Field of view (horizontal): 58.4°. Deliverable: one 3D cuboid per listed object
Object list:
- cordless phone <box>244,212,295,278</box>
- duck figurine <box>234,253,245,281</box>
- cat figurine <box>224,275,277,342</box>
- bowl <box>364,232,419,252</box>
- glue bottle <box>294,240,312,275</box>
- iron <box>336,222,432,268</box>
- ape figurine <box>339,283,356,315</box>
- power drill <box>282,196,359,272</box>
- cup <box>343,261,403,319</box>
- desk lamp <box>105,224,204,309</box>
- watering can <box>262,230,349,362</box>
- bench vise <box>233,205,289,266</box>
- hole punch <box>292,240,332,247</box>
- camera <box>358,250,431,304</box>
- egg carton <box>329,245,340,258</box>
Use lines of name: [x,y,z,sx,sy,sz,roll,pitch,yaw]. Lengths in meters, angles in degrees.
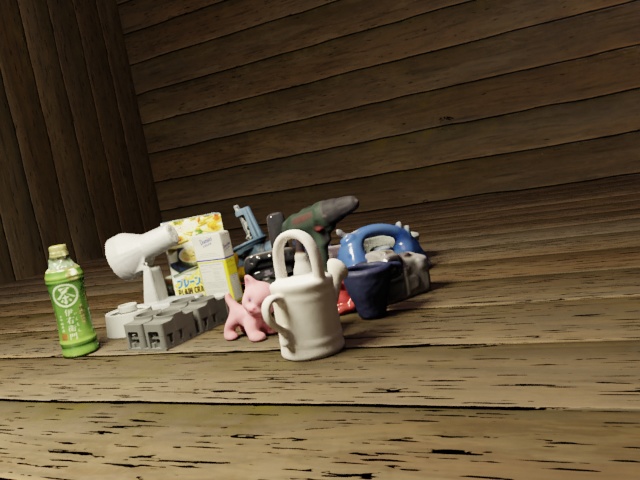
cordless phone: [-0.148,0.021,1.613,0.148,0.185,0.094,-12,7,-20]
duck figurine: [-0.255,0.080,1.704,0.105,0.086,0.077,-13,7,-21]
cat figurine: [-0.122,0.118,1.033,0.127,0.118,0.067,-5,8,35]
bowl: [0.187,0.029,1.524,0.167,0.075,0.167,-10,7,1]
glue bottle: [-0.023,0.078,0.982,0.037,0.173,0.078,-12,7,-16]
iron: [0.149,0.022,1.342,0.259,0.141,0.118,-13,7,-27]
ape figurine: [0.044,0.094,1.103,0.077,0.092,0.076,-7,7,26]
power drill: [0.013,0.005,1.403,0.228,0.208,0.076,-5,8,35]
cup: [0.101,0.090,1.038,0.118,0.095,0.091,-12,7,-19]
desk lamp: [-0.420,0.073,1.452,0.203,0.213,0.118,-9,7,10]
watering can: [-0.023,0.078,0.894,0.100,0.194,0.173,-7,7,22]
bench vise: [-0.190,-0.010,1.794,0.207,0.220,0.122,-9,7,12]
hole punch: [-0.017,0.031,1.740,0.109,0.091,0.100,-14,8,-29]
camera: [0.131,0.066,1.172,0.143,0.101,0.136,-14,8,-29]
egg carton: [0.035,0.056,1.546,0.107,0.069,0.150,-9,7,12]
